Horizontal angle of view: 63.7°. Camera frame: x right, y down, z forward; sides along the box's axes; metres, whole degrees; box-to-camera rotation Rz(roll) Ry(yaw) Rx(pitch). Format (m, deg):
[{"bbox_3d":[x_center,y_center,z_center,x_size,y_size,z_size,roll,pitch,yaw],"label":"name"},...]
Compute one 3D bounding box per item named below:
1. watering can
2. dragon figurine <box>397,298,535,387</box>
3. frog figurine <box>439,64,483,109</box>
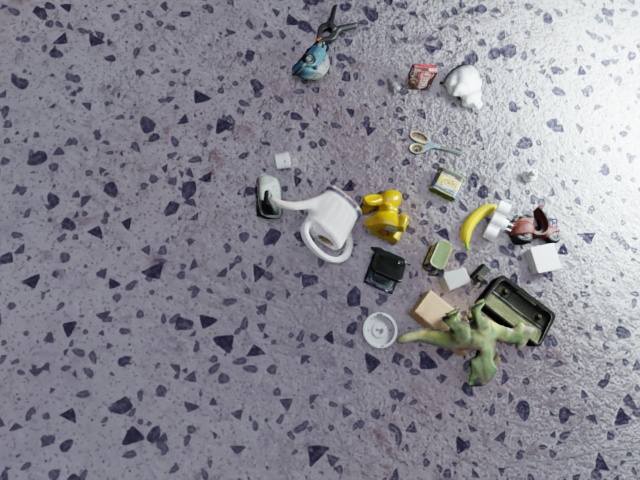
[{"bbox_3d":[0.005,-0.082,1.629,0.343,0.104,0.228,46,63,-27],"label":"watering can"},{"bbox_3d":[0.445,0.318,1.528,0.412,0.121,0.243,-21,86,-10],"label":"dragon figurine"},{"bbox_3d":[0.527,-0.546,1.850,0.138,0.120,0.162,-15,65,-29],"label":"frog figurine"}]
